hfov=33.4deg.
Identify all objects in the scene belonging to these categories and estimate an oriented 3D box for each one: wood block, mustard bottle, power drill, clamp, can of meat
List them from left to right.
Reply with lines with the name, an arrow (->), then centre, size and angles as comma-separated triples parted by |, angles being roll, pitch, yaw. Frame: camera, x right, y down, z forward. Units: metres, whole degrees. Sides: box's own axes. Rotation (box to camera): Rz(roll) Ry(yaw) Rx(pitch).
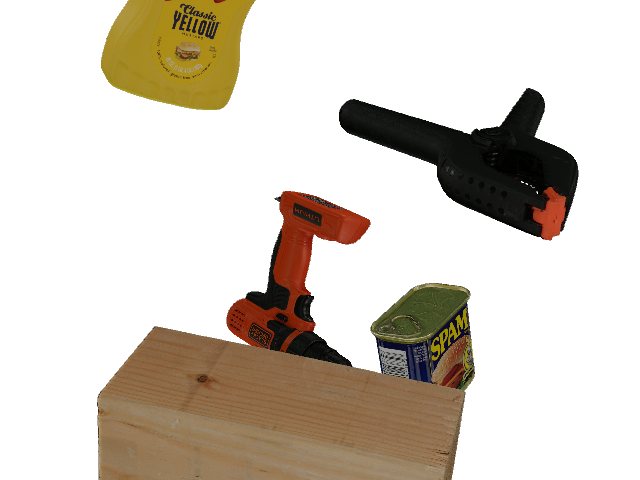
mustard bottle -> -0.083, -0.191, 0.748 | 0.096, 0.192, 0.058 | 11, 24, -26
wood block -> -0.023, 0.129, 0.658 | 0.206, 0.090, 0.090 | 11, 27, 12
power drill -> -0.012, 0.052, 1.153 | 0.185, 0.188, 0.057 | 26, 11, 38
can of meat -> 0.092, 0.096, 0.918 | 0.058, 0.084, 0.101 | 6, 26, 33
clamp -> 0.106, -0.060, 0.742 | 0.164, 0.036, 0.210 | -3, 28, -8
